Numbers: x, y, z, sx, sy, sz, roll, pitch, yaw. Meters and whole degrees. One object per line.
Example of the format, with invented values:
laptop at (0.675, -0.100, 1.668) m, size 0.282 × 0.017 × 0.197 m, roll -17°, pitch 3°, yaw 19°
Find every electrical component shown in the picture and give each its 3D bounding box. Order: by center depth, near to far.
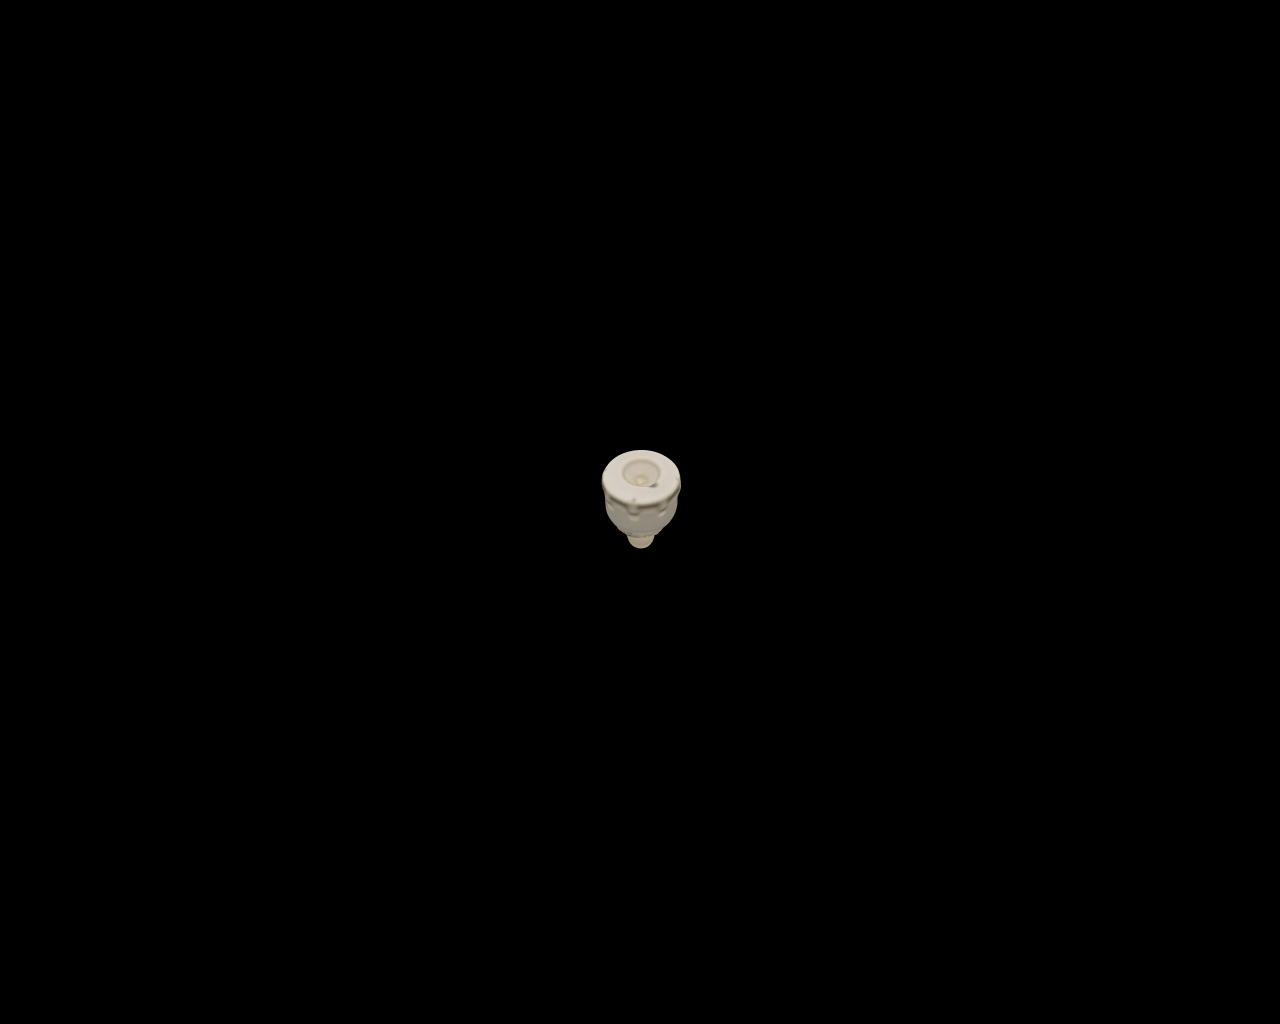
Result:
electrical component at (0.001, -0.003, 0.650) m, size 0.048 × 0.048 × 0.062 m, roll 0°, pitch -45°, yaw 0°
